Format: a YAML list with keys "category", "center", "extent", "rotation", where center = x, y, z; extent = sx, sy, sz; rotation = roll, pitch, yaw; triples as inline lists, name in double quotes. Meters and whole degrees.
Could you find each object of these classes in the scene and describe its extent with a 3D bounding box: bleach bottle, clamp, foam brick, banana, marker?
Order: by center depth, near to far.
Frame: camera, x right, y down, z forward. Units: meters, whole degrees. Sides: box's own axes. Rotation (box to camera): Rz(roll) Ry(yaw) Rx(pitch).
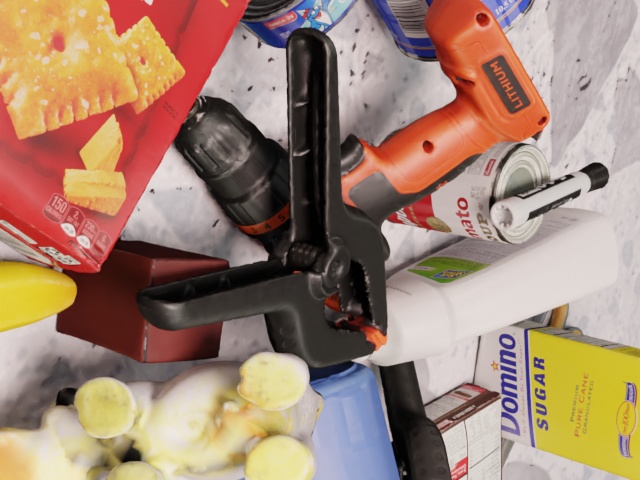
- category: "banana"
  center: [-0.185, 0.058, 0.473]
  extent: [0.069, 0.037, 0.197]
  rotation: [61, 40, -24]
- category: "foam brick"
  center: [-0.092, 0.029, 0.552]
  extent: [0.051, 0.078, 0.053]
  rotation: [4, 96, -46]
- category: "clamp"
  center: [-0.004, 0.001, 0.566]
  extent: [0.164, 0.036, 0.209]
  rotation: [-64, 149, -12]
- category: "marker"
  center: [0.152, -0.030, 0.689]
  extent: [0.120, 0.020, 0.020]
  rotation: [-21, 113, -43]
- category: "clamp"
  center: [0.061, 0.135, 0.705]
  extent: [0.039, 0.171, 0.120]
  rotation: [-10, 97, -7]
- category: "bleach bottle"
  center: [0.101, 0.036, 0.761]
  extent: [0.250, 0.103, 0.068]
  rotation: [-18, 102, -37]

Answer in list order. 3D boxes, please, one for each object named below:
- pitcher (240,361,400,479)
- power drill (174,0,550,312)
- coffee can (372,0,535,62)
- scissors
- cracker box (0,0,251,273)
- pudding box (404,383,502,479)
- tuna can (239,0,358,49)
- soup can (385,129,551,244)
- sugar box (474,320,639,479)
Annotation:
- category: "pitcher"
  center: [-0.006, 0.200, 0.617]
  extent: [0.145, 0.149, 0.243]
  rotation: [-11, 92, -10]
- category: "power drill"
  center: [0.028, -0.062, 0.624]
  extent: [0.188, 0.057, 0.184]
  rotation: [-38, 131, 5]
- category: "coffee can"
  center: [0.062, -0.195, 0.648]
  extent: [0.102, 0.103, 0.140]
  rotation: [-57, 134, -22]
- category: "scissors"
  center: [0.185, 0.146, 0.923]
  extent: [0.096, 0.016, 0.202]
  rotation: [24, 81, -47]
- category: "cracker box"
  center: [-0.122, -0.115, 0.491]
  extent: [0.164, 0.072, 0.213]
  rotation: [43, 67, -44]
- category: "pudding box"
  center: [0.102, 0.179, 0.825]
  extent: [0.089, 0.039, 0.113]
  rotation: [-20, 115, -44]
- category: "tuna can"
  center: [-0.015, -0.149, 0.589]
  extent: [0.033, 0.086, 0.086]
  rotation: [35, 73, -47]
- category: "soup can"
  center: [0.094, -0.037, 0.719]
  extent: [0.068, 0.102, 0.068]
  rotation: [-14, 109, -45]
- category: "sugar box"
  center: [0.200, 0.120, 0.814]
  extent: [0.048, 0.177, 0.093]
  rotation: [-1, 99, -49]
